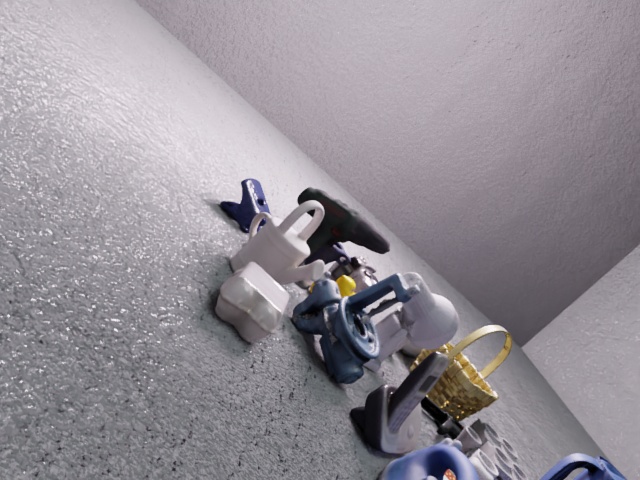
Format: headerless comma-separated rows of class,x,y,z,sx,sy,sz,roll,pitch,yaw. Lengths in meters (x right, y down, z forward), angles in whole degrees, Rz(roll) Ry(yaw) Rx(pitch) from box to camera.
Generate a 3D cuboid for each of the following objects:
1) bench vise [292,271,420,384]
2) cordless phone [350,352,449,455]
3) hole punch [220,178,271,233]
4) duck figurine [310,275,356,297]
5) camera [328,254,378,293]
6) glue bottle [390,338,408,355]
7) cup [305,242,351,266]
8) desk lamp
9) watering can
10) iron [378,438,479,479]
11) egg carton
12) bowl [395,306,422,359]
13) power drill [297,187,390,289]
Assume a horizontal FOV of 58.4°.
bench vise,0.059,0.117,1.023,0.207,0.219,0.122,49,12,20
cordless phone,0.158,0.263,0.941,0.148,0.185,0.094,28,20,-54
hole punch,-0.151,-0.077,1.290,0.101,0.091,0.109,46,12,7
duck figurine,0.037,0.114,1.282,0.105,0.086,0.077,40,13,-21
camera,0.115,0.111,1.516,0.137,0.100,0.142,31,18,-48
glue bottle,0.206,0.193,1.366,0.078,0.173,0.037,48,12,16
cup,0.009,0.040,1.418,0.118,0.095,0.091,42,12,-10
desk lamp,0.163,0.173,1.195,0.204,0.213,0.117,35,15,-38
watering can,-0.060,0.010,1.050,0.173,0.194,0.101,46,12,5
iron,0.160,0.343,0.784,0.119,0.141,0.258,43,12,-7
egg carton,-0.106,0.095,0.907,0.107,0.069,0.150,43,12,-7
bowl,0.237,0.256,1.496,0.168,0.074,0.167,42,12,-11
power drill,0.012,0.005,1.271,0.229,0.208,0.076,46,12,9
